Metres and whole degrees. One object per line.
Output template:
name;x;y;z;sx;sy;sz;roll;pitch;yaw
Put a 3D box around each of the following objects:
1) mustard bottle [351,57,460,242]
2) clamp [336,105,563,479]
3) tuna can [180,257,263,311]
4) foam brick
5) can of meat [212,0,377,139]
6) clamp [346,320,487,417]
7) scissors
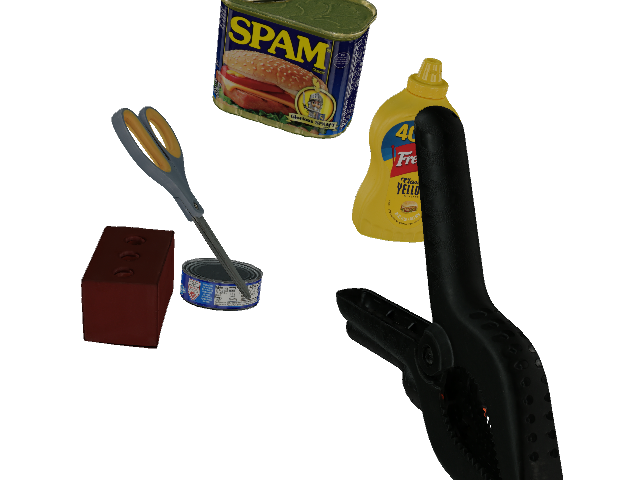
mustard bottle;0.095;-0.094;1.097;0.096;0.192;0.058;4;26;-13
clamp;0.070;0.046;0.541;0.036;0.165;0.210;-6;45;-23
tuna can;-0.105;0.046;1.127;0.086;0.034;0.086;7;14;-2
foam brick;-0.134;0.032;0.751;0.053;0.051;0.078;5;30;-1
can of meat;-0.021;-0.123;0.711;0.102;0.084;0.057;19;39;11
clamp;0.109;0.106;0.929;0.120;0.039;0.172;-13;36;-22
scissors;-0.118;-0.043;0.968;0.016;0.201;0.096;-29;24;19
